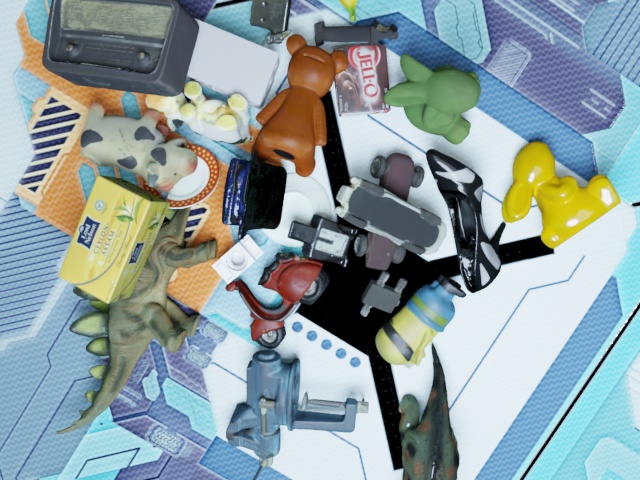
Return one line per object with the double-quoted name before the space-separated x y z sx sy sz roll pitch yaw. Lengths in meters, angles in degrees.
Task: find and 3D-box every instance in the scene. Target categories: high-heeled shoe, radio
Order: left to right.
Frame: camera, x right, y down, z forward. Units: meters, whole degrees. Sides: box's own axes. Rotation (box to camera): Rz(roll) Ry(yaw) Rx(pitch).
"radio" -0.315 -0.304 0.840 0.230 0.073 0.131 11 89 17
"high-heeled shoe" 0.228 -0.027 0.904 0.248 0.086 0.145 40 75 -22

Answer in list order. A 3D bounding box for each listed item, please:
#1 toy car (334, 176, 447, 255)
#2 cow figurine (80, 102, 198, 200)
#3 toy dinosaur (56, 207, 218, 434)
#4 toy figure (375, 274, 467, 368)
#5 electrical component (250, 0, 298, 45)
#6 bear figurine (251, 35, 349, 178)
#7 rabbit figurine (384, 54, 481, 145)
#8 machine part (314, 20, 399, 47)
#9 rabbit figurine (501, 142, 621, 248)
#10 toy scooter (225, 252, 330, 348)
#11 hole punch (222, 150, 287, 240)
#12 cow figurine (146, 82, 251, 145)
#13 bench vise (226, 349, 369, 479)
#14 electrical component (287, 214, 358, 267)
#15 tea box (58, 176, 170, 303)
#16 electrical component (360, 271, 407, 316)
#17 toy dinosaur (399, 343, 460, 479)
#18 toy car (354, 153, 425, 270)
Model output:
"toy car" 0.116 -0.037 0.873 0.201 0.056 0.073 24 99 -18
"cow figurine" -0.289 -0.140 0.858 0.195 0.085 0.127 12 72 8
"toy dinosaur" -0.304 0.113 0.902 0.199 0.105 0.471 17 83 5
"toy figure" 0.172 0.139 0.933 0.089 0.082 0.180 36 101 13
"electrical component" -0.076 -0.374 0.880 0.078 0.045 0.102 18 118 0
"bear figurine" -0.034 -0.222 0.887 0.120 0.132 0.196 17 77 -4
"rabbit figurine" 0.191 -0.238 0.852 0.159 0.170 0.121 21 94 -5
"machine part" 0.060 -0.342 0.892 0.139 0.084 0.039 2 125 6
"rabbit figurine" 0.387 -0.081 0.919 0.162 0.122 0.173 -33 82 10
"toy scooter" -0.081 0.087 0.922 0.135 0.075 0.184 39 97 -5
"hole punch" -0.123 -0.076 0.881 0.092 0.115 0.142 14 96 25
"cow figurine" -0.198 -0.206 0.887 0.167 0.098 0.068 17 75 7
"bench vise" -0.038 0.298 0.920 0.241 0.129 0.223 3 94 5
"electrical component" -0.002 -0.003 0.914 0.119 0.048 0.074 13 95 -19
"tea box" -0.312 -0.002 0.817 0.098 0.068 0.169 25 98 9
"electrical component" 0.110 0.100 0.948 0.063 0.021 0.094 23 109 -11
"toy dinosaur" 0.187 0.395 0.901 0.131 0.192 0.404 -3 97 -4
"toy car" 0.116 -0.049 0.926 0.089 0.053 0.202 9 98 -21
